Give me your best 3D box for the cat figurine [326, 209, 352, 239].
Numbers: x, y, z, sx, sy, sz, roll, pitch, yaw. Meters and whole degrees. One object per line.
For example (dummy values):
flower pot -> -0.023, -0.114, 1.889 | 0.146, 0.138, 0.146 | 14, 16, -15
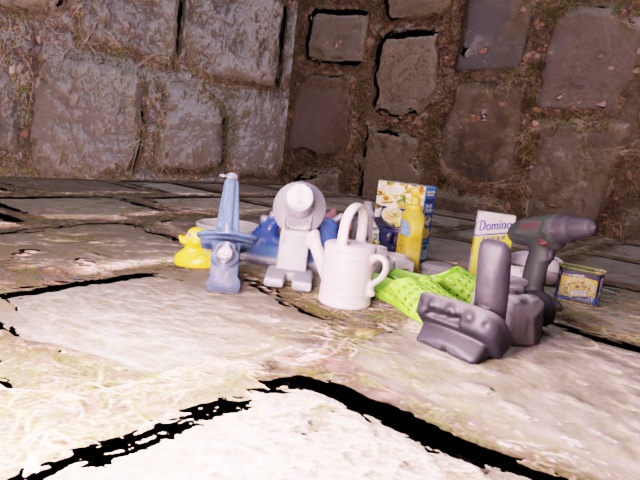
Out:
cat figurine -> 0.039, -0.030, 1.648 | 0.127, 0.118, 0.067 | 13, 11, 35

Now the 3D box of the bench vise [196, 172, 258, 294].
bench vise -> -0.166, -0.016, 1.100 | 0.122, 0.220, 0.206 | 2, 10, -26

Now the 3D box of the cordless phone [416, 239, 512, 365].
cordless phone -> 0.227, 0.082, 0.884 | 0.147, 0.185, 0.094 | 14, 12, 40

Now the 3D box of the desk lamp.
desk lamp -> -0.049, -0.018, 1.216 | 0.118, 0.213, 0.203 | 6, 9, -2

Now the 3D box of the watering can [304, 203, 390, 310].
watering can -> 0.049, 0.025, 1.083 | 0.172, 0.194, 0.101 | 8, 9, 9

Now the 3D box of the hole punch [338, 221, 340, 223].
hole punch -> 0.036, -0.046, 1.826 | 0.101, 0.091, 0.108 | 5, 9, -10

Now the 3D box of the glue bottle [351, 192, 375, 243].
glue bottle -> 0.138, -0.058, 1.714 | 0.077, 0.173, 0.037 | 13, 11, 35

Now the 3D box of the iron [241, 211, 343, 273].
iron -> -0.065, -0.008, 1.366 | 0.258, 0.141, 0.119 | 7, 9, 4

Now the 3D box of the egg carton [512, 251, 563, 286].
egg carton -> 0.579, 0.073, 1.542 | 0.149, 0.069, 0.107 | 13, 12, 36

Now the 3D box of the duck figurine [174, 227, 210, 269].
duck figurine -> -0.265, 0.015, 1.259 | 0.104, 0.086, 0.077 | 5, 9, -9

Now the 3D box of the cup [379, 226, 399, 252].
cup -> 0.197, 0.015, 1.552 | 0.091, 0.095, 0.118 | 10, 10, 20

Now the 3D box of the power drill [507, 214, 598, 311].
power drill -> 0.491, 0.042, 1.241 | 0.076, 0.208, 0.229 | 2, 10, -22

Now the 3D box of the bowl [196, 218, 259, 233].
bowl -> -0.232, -0.007, 1.449 | 0.167, 0.075, 0.167 | 6, 9, -1

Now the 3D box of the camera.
camera -> 0.359, 0.118, 1.021 | 0.137, 0.101, 0.143 | 4, 10, -17
